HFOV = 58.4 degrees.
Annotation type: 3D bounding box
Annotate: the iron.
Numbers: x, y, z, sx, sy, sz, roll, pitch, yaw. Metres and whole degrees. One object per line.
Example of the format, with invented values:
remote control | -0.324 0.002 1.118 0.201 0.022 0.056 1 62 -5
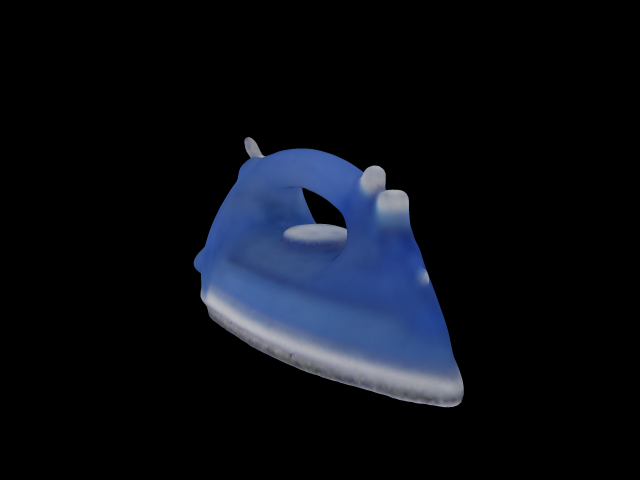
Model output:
iron | 0.004 0.001 0.400 0.119 0.141 0.257 -8 14 -35
